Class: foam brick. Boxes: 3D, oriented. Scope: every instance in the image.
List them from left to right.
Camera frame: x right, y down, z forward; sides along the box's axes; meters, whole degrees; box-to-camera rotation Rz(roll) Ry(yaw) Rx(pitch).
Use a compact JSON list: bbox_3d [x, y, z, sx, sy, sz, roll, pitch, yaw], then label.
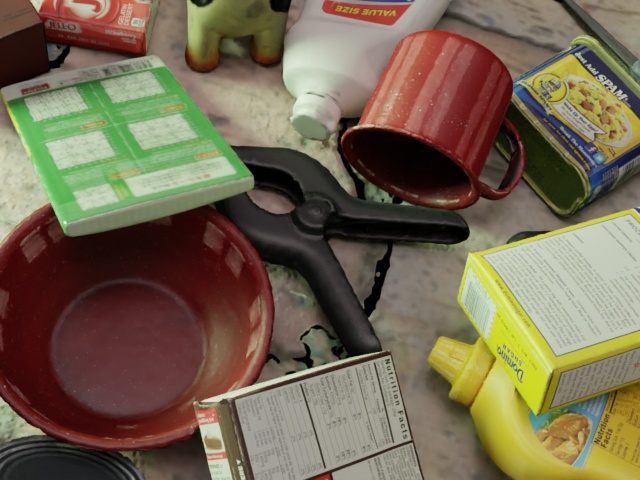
[{"bbox_3d":[-0.221,-0.129,0.686,0.078,0.051,0.053,-26,68,-22],"label":"foam brick"}]

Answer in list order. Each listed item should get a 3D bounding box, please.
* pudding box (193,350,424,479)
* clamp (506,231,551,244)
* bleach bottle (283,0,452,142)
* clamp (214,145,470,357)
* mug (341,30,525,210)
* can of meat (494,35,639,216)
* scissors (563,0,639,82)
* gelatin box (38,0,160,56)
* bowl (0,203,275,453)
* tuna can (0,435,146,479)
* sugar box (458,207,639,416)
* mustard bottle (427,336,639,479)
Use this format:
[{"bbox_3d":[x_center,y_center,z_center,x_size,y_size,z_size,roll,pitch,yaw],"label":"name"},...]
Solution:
[{"bbox_3d":[-0.002,0.113,0.556,0.113,0.039,0.090,-10,82,-39],"label":"pudding box"},{"bbox_3d":[0.243,0.021,0.668,0.209,0.036,0.165,-20,49,-26],"label":"clamp"},{"bbox_3d":[0.048,-0.170,0.748,0.102,0.068,0.250,24,62,2],"label":"bleach bottle"},{"bbox_3d":[-0.004,0.001,0.655,0.171,0.039,0.120,23,53,9],"label":"clamp"},{"bbox_3d":[0.081,-0.071,0.674,0.117,0.093,0.081,30,70,-13],"label":"mug"},{"bbox_3d":[0.172,-0.076,0.717,0.083,0.057,0.102,-31,69,-22],"label":"can of meat"},{"bbox_3d":[0.229,-0.106,0.760,0.202,0.016,0.096,40,49,14],"label":"scissors"},{"bbox_3d":[-0.148,-0.173,0.736,0.073,0.030,0.089,10,59,-3],"label":"gelatin box"},{"bbox_3d":[-0.108,0.049,0.599,0.162,0.055,0.162,4,60,-7],"label":"bowl"},{"bbox_3d":[-0.130,0.134,0.533,0.086,0.034,0.086,14,17,-5],"label":"tuna can"},{"bbox_3d":[0.177,0.030,0.599,0.176,0.048,0.093,-12,47,-19],"label":"sugar box"},{"bbox_3d":[0.149,0.108,0.604,0.192,0.058,0.096,28,49,7],"label":"mustard bottle"}]
